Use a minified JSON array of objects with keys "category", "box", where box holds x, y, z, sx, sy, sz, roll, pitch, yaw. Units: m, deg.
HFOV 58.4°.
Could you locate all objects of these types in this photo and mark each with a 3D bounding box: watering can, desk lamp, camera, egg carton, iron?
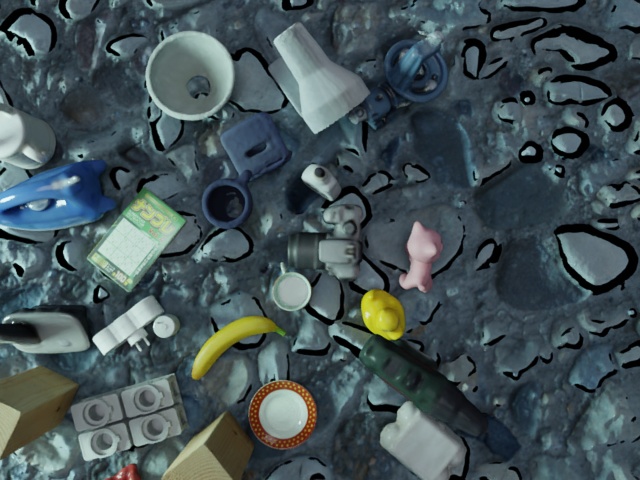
[{"category":"watering can","box":[-0.575,-0.194,1.027,0.173,0.194,0.101,12,88,2]},{"category":"desk lamp","box":[-0.012,-0.281,1.011,0.118,0.213,0.203,-37,87,0]},{"category":"camera","box":[0.010,0.004,1.057,0.136,0.101,0.143,1,88,1]},{"category":"egg carton","box":[0.191,0.375,1.056,0.150,0.069,0.107,39,89,2]},{"category":"iron","box":[-0.521,-0.076,1.048,0.258,0.141,0.119,-15,87,0]}]

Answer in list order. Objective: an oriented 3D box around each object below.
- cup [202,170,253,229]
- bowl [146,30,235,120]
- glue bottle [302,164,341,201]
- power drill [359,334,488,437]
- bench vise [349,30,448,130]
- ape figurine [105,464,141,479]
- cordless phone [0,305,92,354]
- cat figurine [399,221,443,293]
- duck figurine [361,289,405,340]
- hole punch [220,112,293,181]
[{"category":"cup","box":[-0.158,-0.076,1.065,0.091,0.095,0.118,32,89,2]},{"category":"bowl","box":[-0.237,-0.302,1.085,0.167,0.074,0.167,0,88,1]},{"category":"glue bottle","box":[0.002,-0.110,1.025,0.078,0.173,0.037,36,89,2]},{"category":"power drill","box":[0.171,0.240,0.991,0.229,0.208,0.076,33,89,2]},{"category":"bench vise","box":[0.151,-0.274,1.005,0.121,0.219,0.207,35,89,2]},{"category":"ape figurine","box":[-0.373,0.463,1.050,0.078,0.092,0.076,3,88,1]},{"category":"cordless phone","box":[-0.505,0.166,1.017,0.147,0.185,0.094,-5,88,1]},{"category":"cat figurine","box":[0.188,0.033,1.044,0.067,0.117,0.128,6,88,2]},{"category":"duck figurine","box":[0.119,0.140,1.057,0.077,0.086,0.104,-32,88,0]},{"category":"hole punch","box":[-0.117,-0.173,1.070,0.108,0.091,0.101,-29,87,0]}]
